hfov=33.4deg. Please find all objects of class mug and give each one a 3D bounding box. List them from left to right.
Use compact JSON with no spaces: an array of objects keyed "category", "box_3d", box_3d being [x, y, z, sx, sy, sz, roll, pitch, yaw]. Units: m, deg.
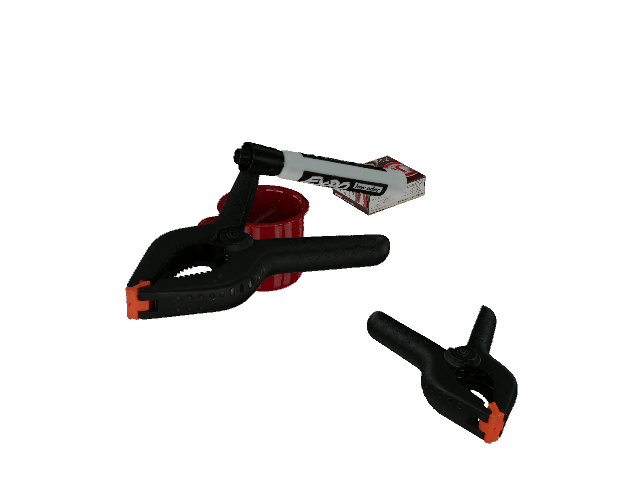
[{"category":"mug","box_3d":[-0.070,0.000,1.092,0.117,0.081,0.093,-4,29,-9]}]

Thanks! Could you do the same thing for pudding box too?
[{"category":"pudding box","box_3d":[0.087,-0.084,1.598,0.113,0.039,0.090,-22,35,-30]}]

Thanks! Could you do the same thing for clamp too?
[{"category":"clamp","box_3d":[-0.072,0.004,0.846,0.209,0.036,0.165,-22,41,-33]},{"category":"clamp","box_3d":[0.125,0.105,0.907,0.120,0.039,0.172,-12,35,-19]}]

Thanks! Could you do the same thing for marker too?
[{"category":"marker","box_3d":[0.001,-0.042,0.652,0.120,0.020,0.020,8,-5,-34]}]
